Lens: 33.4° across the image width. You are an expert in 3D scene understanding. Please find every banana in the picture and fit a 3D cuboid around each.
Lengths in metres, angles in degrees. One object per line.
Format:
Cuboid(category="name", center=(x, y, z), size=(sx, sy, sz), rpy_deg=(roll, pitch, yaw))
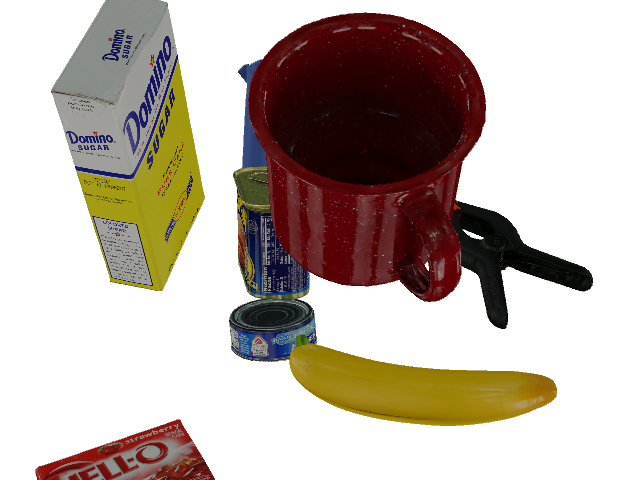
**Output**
Cuboid(category="banana", center=(0.054, 0.094, 0.717), size=(0.198, 0.037, 0.069), rpy_deg=(9, 35, 26))

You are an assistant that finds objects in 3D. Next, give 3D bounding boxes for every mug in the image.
Cuboid(category="mug", center=(0.024, -0.025, 0.443), size=(0.093, 0.117, 0.081), rpy_deg=(-25, -30, -15))

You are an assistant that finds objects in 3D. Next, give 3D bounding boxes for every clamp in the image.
Cuboid(category="clamp", center=(0.187, 0.014, 1.069), size=(0.120, 0.039, 0.171), rpy_deg=(-10, 45, -22))

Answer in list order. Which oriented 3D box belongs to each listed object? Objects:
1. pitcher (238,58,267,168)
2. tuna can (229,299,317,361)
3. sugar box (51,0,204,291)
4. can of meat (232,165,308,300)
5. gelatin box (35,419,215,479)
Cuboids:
Cuboid(category="pitcher", center=(-0.033, -0.112, 1.404), size=(0.144, 0.243, 0.149), rpy_deg=(-2, 24, -23))
Cuboid(category="tuna can", center=(-0.047, 0.086, 1.053), size=(0.086, 0.034, 0.086), rpy_deg=(-4, 19, 1))
Cuboid(category="sugar box", center=(-0.117, -0.058, 0.685), size=(0.048, 0.093, 0.176), rpy_deg=(11, -38, 9))
Cuboid(category="can of meat", center=(-0.040, -0.007, 0.882), size=(0.057, 0.084, 0.102), rpy_deg=(-4, 22, -9))
Cuboid(category="gelatin box", center=(-0.106, 0.141, 0.594), size=(0.089, 0.030, 0.073), rpy_deg=(-16, 28, -20))
